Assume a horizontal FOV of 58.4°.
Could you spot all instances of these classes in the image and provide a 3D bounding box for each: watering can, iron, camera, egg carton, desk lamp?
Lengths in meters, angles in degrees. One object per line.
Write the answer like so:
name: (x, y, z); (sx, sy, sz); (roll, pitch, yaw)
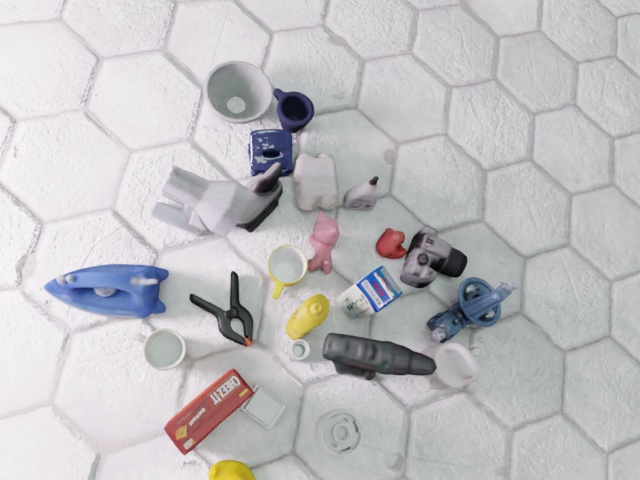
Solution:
watering can: (0.287, 0.283, 1.266); (0.101, 0.194, 0.173); (41, 70, 2)
iron: (-0.449, 0.093, 1.184); (0.258, 0.141, 0.118); (3, 73, -12)
camera: (0.282, 0.051, 1.382); (0.137, 0.100, 0.143); (24, 70, -5)
egg carton: (-0.011, -0.142, 1.389); (0.107, 0.069, 0.150); (-2, 75, -13)
desk lamp: (-0.262, -0.080, 1.238); (0.203, 0.213, 0.118); (22, 71, -5)

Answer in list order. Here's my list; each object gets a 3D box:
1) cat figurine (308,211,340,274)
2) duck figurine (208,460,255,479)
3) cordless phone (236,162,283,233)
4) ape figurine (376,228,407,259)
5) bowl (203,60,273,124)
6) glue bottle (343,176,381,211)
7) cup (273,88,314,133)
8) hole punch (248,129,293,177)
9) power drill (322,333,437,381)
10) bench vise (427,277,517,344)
cat figurine: (0.012, 0.005, 1.325); (0.067, 0.117, 0.128); (6, 73, -10)
duck figurine: (-0.175, 0.491, 1.159); (0.104, 0.086, 0.077); (30, 70, -3)
cordless phone: (-0.145, -0.104, 1.286); (0.094, 0.185, 0.148); (37, 70, 0)
ape figurine: (0.177, 0.005, 1.376); (0.076, 0.092, 0.078); (-10, 76, -15)
bowl: (-0.201, -0.349, 1.403); (0.167, 0.074, 0.167); (4, 73, -12)
glue bottle: (0.109, -0.114, 1.352); (0.078, 0.173, 0.037); (6, 73, -10)
cup: (-0.076, -0.313, 1.410); (0.118, 0.095, 0.092); (44, 70, 3)
hole punch: (-0.116, -0.207, 1.373); (0.109, 0.091, 0.101); (-4, 75, -13)
power drill: (0.109, 0.254, 1.227); (0.230, 0.208, 0.075); (14, 72, -8)
bench vise: (0.353, 0.166, 1.301); (0.121, 0.219, 0.208); (37, 70, 0)
